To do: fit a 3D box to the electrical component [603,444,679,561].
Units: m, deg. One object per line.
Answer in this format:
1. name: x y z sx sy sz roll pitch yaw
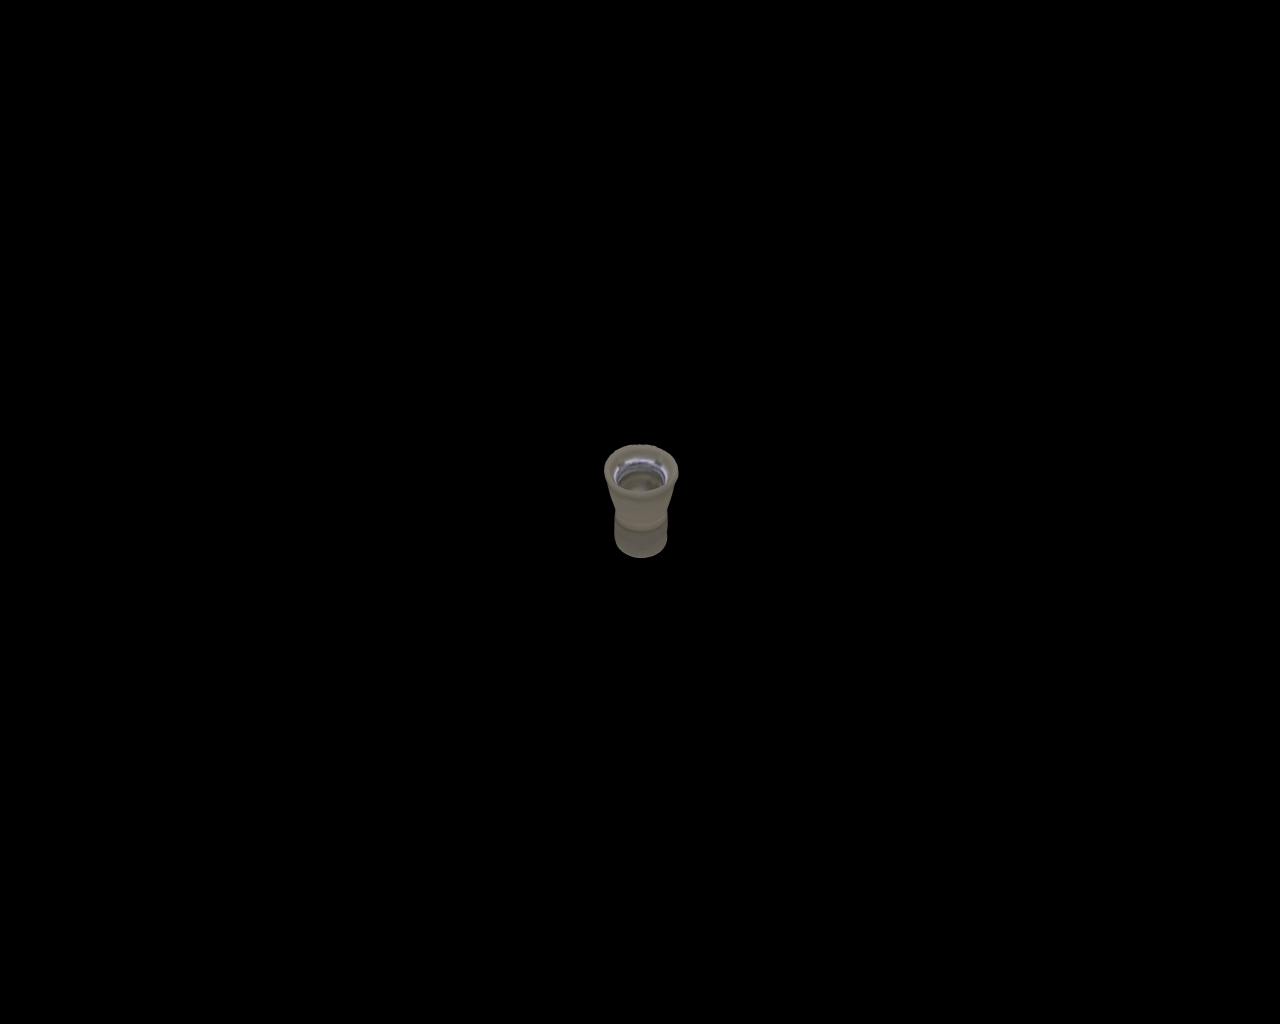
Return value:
1. electrical component: 0.001 -0.003 0.650 0.044 0.065 0.044 0 43 0
